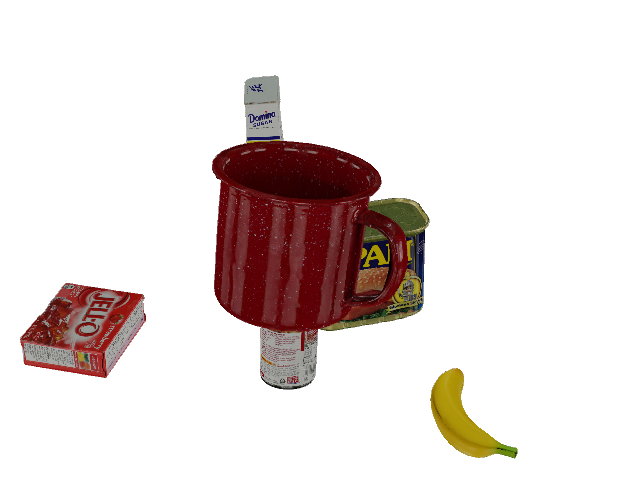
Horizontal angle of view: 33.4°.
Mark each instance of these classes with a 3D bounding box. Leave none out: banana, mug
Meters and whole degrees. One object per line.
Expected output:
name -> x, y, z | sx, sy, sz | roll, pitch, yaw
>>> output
banana -> 0.167, 0.208, 1.279 | 0.069, 0.037, 0.198 | 10, 21, -17
mug -> -0.006, 0.001, 0.592 | 0.117, 0.081, 0.093 | 17, 26, 21

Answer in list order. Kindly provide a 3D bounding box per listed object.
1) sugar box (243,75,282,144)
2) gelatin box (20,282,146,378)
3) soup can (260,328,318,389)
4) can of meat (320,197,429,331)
sugar box -> -0.063, -0.092, 1.230 | 0.048, 0.176, 0.093 | -5, 26, -1
gelatin box -> -0.195, 0.072, 0.886 | 0.073, 0.030, 0.089 | 8, 32, 12
soup can -> -0.037, 0.114, 1.248 | 0.068, 0.102, 0.068 | 2, 25, -1
can of meat -> 0.034, 0.020, 0.855 | 0.102, 0.084, 0.057 | -8, 30, -11
